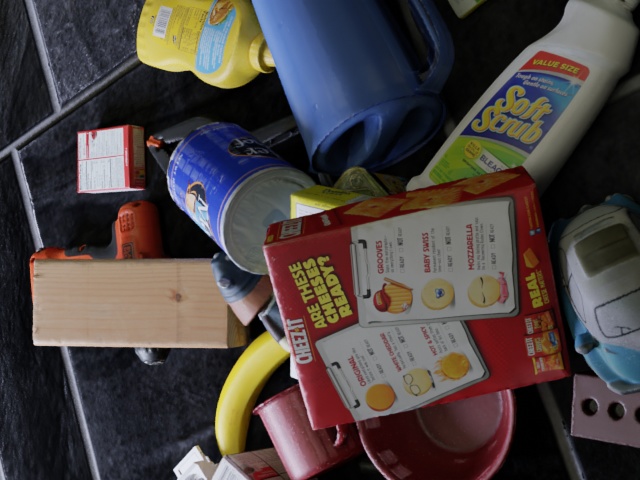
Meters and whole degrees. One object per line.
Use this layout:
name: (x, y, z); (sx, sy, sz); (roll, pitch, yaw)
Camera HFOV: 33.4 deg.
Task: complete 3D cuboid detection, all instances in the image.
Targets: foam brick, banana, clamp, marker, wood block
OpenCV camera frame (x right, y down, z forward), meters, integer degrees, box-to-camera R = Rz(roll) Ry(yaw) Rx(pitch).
foam brick: (0.248, 0.136, 0.862); (0.078, 0.051, 0.053); (3, 90, 36)
banana: (-0.064, 0.153, 1.101); (0.070, 0.037, 0.198); (27, 106, 17)
clamp: (-0.100, -0.068, 1.129); (0.210, 0.036, 0.164); (13, 96, 32)
marker: (0.088, 0.215, 0.995); (0.121, 0.020, 0.020); (-1, 88, 36)
wood block: (-0.182, 0.064, 1.105); (0.206, 0.090, 0.091); (0, 88, 11)

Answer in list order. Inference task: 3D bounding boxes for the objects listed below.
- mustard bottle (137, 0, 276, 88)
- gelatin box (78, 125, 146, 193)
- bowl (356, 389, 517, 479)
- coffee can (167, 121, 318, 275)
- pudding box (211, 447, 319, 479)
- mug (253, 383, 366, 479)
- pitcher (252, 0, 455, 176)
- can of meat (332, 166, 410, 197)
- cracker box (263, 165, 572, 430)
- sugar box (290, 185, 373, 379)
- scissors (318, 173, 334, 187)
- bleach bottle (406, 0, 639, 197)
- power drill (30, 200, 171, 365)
mustard bottle: (-0.107, -0.212, 1.126); (0.192, 0.058, 0.096); (22, 97, 35)
gelatin box: (-0.242, -0.093, 1.238); (0.089, 0.030, 0.073); (-3, 88, 36)
bowl: (0.112, 0.148, 0.956); (0.162, 0.055, 0.162); (-3, 85, 34)
coffee can: (-0.072, -0.042, 1.004); (0.140, 0.102, 0.103); (40, 113, 53)
pudding box: (-0.037, 0.250, 1.042); (0.114, 0.089, 0.039); (36, 107, 32)
mug: (-0.002, 0.177, 1.013); (0.081, 0.093, 0.117); (63, 149, 14)
pitcher: (0.020, -0.194, 0.994); (0.149, 0.145, 0.243); (-21, 69, -5)
can of meat: (0.069, -0.018, 0.976); (0.102, 0.083, 0.057); (48, 115, 27)
cracker box: (0.078, 0.046, 0.855); (0.214, 0.072, 0.164); (-13, 106, 6)
sugar box: (0.021, 0.047, 0.938); (0.093, 0.048, 0.176); (15, 115, 36)
scissors: (0.048, 0.006, 1.031); (0.096, 0.016, 0.202); (-15, 81, 37)
bleach bottle: (0.183, -0.116, 0.912); (0.103, 0.067, 0.251); (44, 110, 31)
power drill: (-0.247, 0.061, 1.222); (0.188, 0.057, 0.184); (-14, 77, 32)
